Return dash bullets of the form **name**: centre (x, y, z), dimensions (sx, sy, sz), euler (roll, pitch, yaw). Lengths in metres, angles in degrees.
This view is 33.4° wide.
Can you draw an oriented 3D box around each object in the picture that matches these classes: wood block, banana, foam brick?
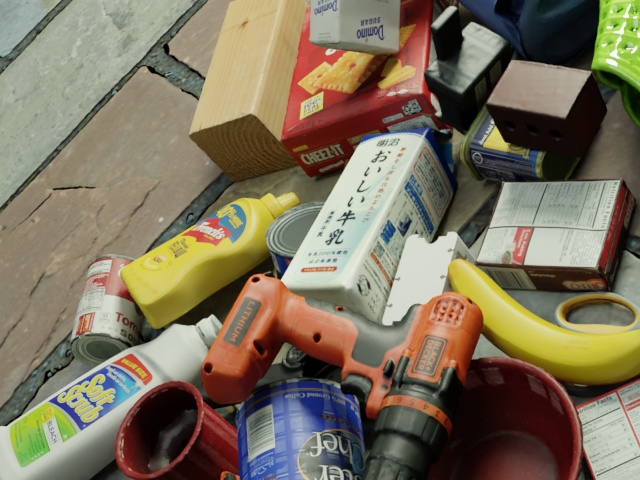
- **wood block**: centre (-0.065, -0.178, 1.193), dimensions (0.091, 0.090, 0.206), euler (-13, 49, 31)
- **banana**: centre (0.171, 0.066, 0.798), dimensions (0.198, 0.037, 0.069), euler (14, 86, 43)
- **foam brick**: centre (0.186, -0.109, 0.879), dimensions (0.078, 0.053, 0.051), euler (17, 68, 40)

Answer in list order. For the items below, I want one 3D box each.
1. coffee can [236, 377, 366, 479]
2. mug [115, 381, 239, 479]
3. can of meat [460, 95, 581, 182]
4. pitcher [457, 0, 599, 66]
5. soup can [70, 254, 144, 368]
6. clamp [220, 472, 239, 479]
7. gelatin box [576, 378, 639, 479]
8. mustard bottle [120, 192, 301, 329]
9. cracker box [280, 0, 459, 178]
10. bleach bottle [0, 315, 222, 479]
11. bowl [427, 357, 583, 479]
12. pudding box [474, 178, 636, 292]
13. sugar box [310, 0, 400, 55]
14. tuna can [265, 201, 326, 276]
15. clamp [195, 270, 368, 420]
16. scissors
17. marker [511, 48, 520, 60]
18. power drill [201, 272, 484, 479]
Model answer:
- **coffee can**: centre (-0.011, 0.192, 0.818), dimensions (0.103, 0.102, 0.140), euler (-26, 43, 18)
- **mug**: centre (-0.118, 0.191, 0.919), dimensions (0.093, 0.081, 0.117), euler (-12, 49, 31)
- **can of meat**: centre (0.188, -0.095, 0.945), dimensions (0.084, 0.057, 0.102), euler (18, 68, 43)
- **pitcher**: centre (0.178, -0.280, 1.029), dimensions (0.145, 0.149, 0.243), euler (-46, 53, 6)
- **soup can**: centre (-0.217, 0.075, 1.109), dimensions (0.069, 0.068, 0.102), euler (-18, 46, 26)
- **clamp**: centre (-0.076, 0.257, 0.834), dimensions (0.120, 0.039, 0.171), euler (-39, 32, 48)
- **gelatin box**: centre (0.220, 0.142, 0.733), dimensions (0.073, 0.030, 0.089), euler (-29, 42, 17)
- **mustard bottle**: centre (-0.102, 0.010, 1.066), dimensions (0.191, 0.058, 0.096), euler (-32, 28, -9)
- **cracker box**: centre (0.054, -0.182, 1.115), dimensions (0.164, 0.072, 0.213), euler (-15, 47, 27)
- **bleach bottle**: centre (-0.197, 0.154, 1.031), dimensions (0.251, 0.068, 0.103), euler (-38, 40, 2)
- **bowl**: centre (0.121, 0.167, 0.771), dimensions (0.162, 0.055, 0.162), euler (-22, 45, 23)
- **pudding box**: centre (0.193, -0.005, 0.877), dimensions (0.114, 0.039, 0.090), euler (2, 56, 37)
- **sugar box**: centre (0.035, -0.268, 1.013), dimensions (0.048, 0.093, 0.176), euler (9, 97, 42)
- **tuna can**: centre (-0.007, 0.001, 1.012), dimensions (0.086, 0.034, 0.086), euler (-12, 35, 8)
- **clamp**: centre (-0.012, 0.102, 0.947), dimensions (0.210, 0.036, 0.164), euler (8, 57, 41)
- **scissors**: centre (0.252, 0.084, 0.769), dimensions (0.202, 0.016, 0.096), euler (13, 66, 44)
- **marker**: centre (0.173, -0.146, 1.030), dimensions (0.020, 0.020, 0.121), euler (0, 56, 38)
- **power drill**: centre (0.011, 0.105, 0.785), dimensions (0.188, 0.057, 0.184), euler (13, 53, 21)
